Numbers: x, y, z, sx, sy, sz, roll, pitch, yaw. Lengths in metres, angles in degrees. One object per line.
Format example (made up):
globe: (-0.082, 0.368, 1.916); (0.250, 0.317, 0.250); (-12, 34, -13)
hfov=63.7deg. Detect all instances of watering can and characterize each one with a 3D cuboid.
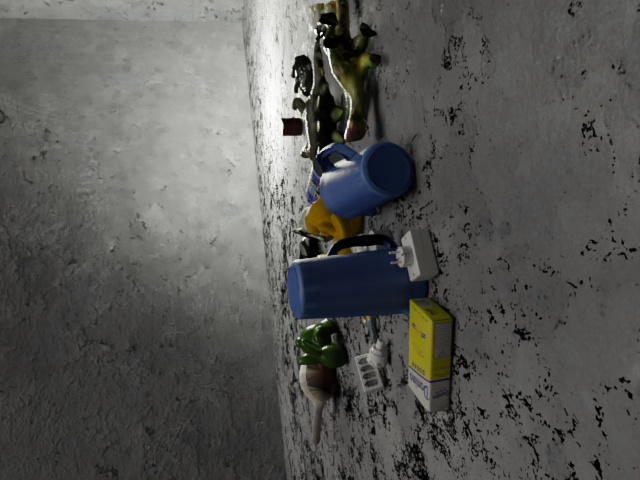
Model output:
watering can: (-0.007, 0.498, 1.706); (0.221, 0.104, 0.352); (123, 143, -69)

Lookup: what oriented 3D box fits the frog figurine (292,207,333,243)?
frog figurine: (0.005, -0.077, 1.524); (0.138, 0.121, 0.161); (9, 76, 53)

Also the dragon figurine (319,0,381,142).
dragon figurine: (0.062, -0.389, 1.196); (0.237, 0.122, 0.420); (89, 178, -52)
